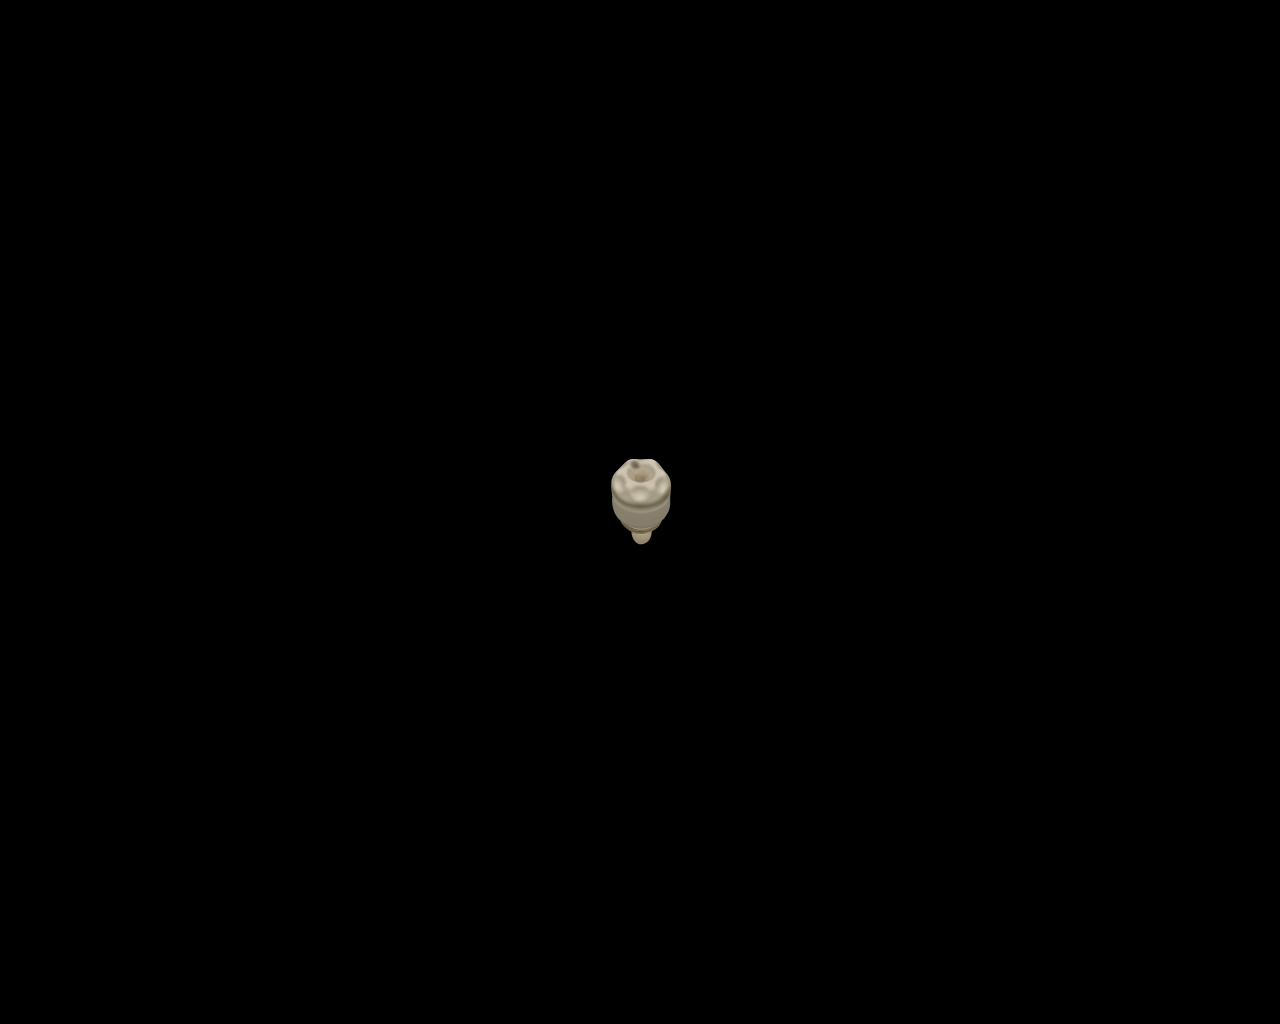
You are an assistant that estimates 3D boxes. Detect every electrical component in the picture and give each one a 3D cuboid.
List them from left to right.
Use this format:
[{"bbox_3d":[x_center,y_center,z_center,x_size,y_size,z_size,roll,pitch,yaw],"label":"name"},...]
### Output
[{"bbox_3d":[0.001,-0.003,0.650,0.035,0.035,0.061,0,-43,0],"label":"electrical component"}]
